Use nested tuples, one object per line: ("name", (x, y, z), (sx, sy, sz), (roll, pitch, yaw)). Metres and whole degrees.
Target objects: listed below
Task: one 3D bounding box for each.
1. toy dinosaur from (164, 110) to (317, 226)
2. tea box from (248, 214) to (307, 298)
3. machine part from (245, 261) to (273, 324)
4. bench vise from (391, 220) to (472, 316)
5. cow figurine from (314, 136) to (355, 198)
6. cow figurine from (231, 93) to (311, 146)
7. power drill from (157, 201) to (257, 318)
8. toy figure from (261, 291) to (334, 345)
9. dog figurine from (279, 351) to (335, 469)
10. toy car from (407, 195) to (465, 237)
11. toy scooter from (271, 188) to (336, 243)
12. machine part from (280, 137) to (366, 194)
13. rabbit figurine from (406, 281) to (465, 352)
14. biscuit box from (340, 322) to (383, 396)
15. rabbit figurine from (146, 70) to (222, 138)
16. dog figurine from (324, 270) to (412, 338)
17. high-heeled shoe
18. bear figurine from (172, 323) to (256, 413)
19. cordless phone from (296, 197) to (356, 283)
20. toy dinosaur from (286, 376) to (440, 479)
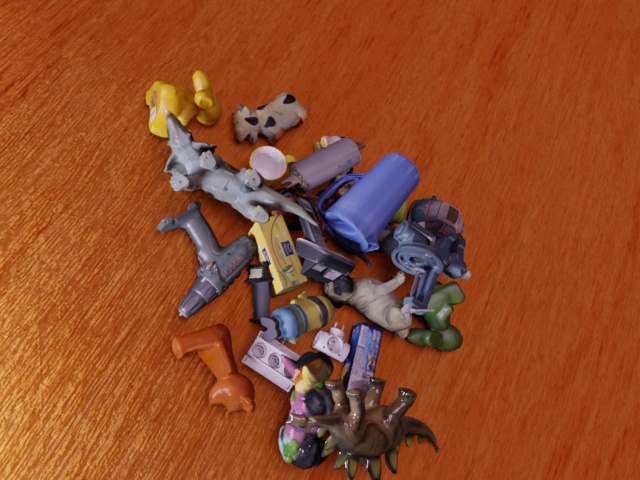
("toy dinosaur", (-0.197, -0.128, 1.210), (0.405, 0.192, 0.131), (31, 100, -9))
("tea box", (-0.100, 0.038, 1.240), (0.068, 0.098, 0.169), (-16, 77, -24))
("machine part", (-0.137, 0.120, 1.217), (0.039, 0.084, 0.139), (2, 79, -43))
("bench vise", (0.244, 0.075, 1.222), (0.223, 0.129, 0.240), (40, 56, -27))
("cow figurine", (0.056, -0.190, 1.391), (0.098, 0.068, 0.167), (-12, 77, -28))
("cow figurine", (-0.134, -0.305, 1.351), (0.195, 0.085, 0.127), (-39, 94, -24))
("power drill", (-0.269, 0.030, 1.193), (0.232, 0.086, 0.207), (-38, 84, -27))
("toy figure", (-0.045, 0.178, 1.198), (0.089, 0.082, 0.180), (25, 25, 35))
("dog figurine", (-0.032, 0.337, 1.105), (0.191, 0.109, 0.219), (-41, 124, -29))
("toy car", (0.319, -0.051, 1.416), (0.162, 0.103, 0.109), (28, 66, -7))
("toy scooter", (-0.036, -0.057, 1.309), (0.184, 0.075, 0.135), (-1, 75, -24))
("machine part", (0.013, -0.180, 1.288), (0.243, 0.079, 0.079), (-30, 84, -23))
("rabbit figurine", (0.295, 0.203, 1.317), (0.159, 0.121, 0.170), (-28, 98, -31))
("biscuit box", (0.090, 0.294, 1.240), (0.059, 0.063, 0.202), (21, 66, -11))
("rabbit figurine", (-0.309, -0.326, 1.274), (0.173, 0.162, 0.122), (7, 57, -36))
("dog figurine", (0.113, 0.159, 1.283), (0.191, 0.121, 0.172), (-9, 66, -10))
("high-heeled shoe", (0.169, -0.023, 1.339), (0.249, 0.086, 0.145), (-25, 54, -11))
("bear figurine", (-0.216, 0.277, 1.111), (0.132, 0.120, 0.195), (-16, 84, -20))
("cordless phone", (-0.002, -0.004, 1.240), (0.146, 0.089, 0.184), (25, 41, -51))
("toy dinosaur", (0.119, 0.393, 1.122), (0.471, 0.105, 0.198), (15, 91, -37))
